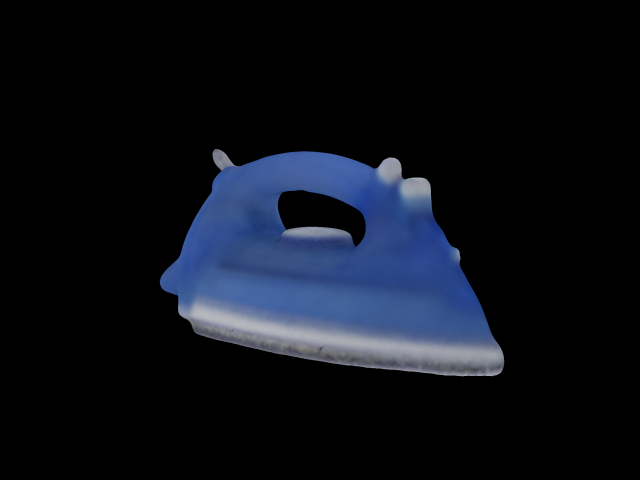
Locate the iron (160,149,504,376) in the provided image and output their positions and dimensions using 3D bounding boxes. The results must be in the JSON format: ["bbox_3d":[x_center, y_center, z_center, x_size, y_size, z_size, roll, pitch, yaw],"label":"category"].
[{"bbox_3d":[0.004,0.001,0.400,0.257,0.141,0.119,3,5,37],"label":"iron"}]
